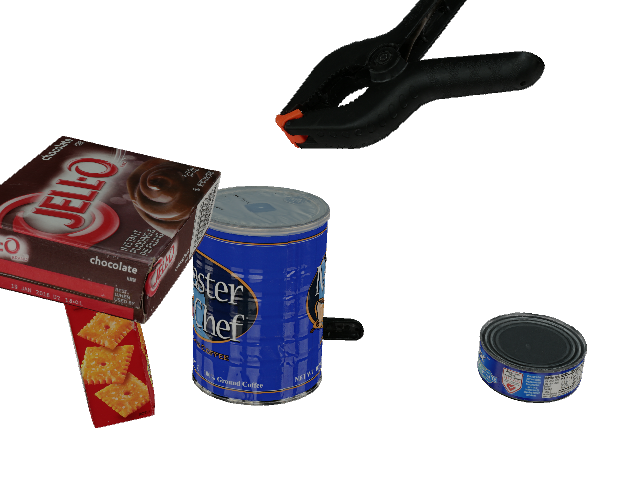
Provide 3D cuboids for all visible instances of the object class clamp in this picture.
[{"bbox_3d":[0.055,-0.103,0.678,0.171,0.120,0.039,-36,-47,7],"label":"clamp"},{"bbox_3d":[-0.077,0.107,1.243,0.210,0.036,0.164,13,22,29],"label":"clamp"}]

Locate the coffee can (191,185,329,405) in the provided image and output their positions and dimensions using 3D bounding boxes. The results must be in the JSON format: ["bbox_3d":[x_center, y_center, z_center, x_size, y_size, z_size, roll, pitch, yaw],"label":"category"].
[{"bbox_3d":[-0.047,0.039,0.812,0.103,0.140,0.103,2,19,-1],"label":"coffee can"}]

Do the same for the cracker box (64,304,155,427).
[{"bbox_3d":[-0.224,0.055,1.091,0.072,0.214,0.164,-11,34,-11],"label":"cracker box"}]

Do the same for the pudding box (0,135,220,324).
[{"bbox_3d":[-0.107,-0.009,0.517,0.090,0.039,0.113,14,24,5],"label":"pudding box"}]

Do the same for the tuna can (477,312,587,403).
[{"bbox_3d":[0.171,0.095,0.869,0.086,0.034,0.086,1,28,-1],"label":"tuna can"}]
